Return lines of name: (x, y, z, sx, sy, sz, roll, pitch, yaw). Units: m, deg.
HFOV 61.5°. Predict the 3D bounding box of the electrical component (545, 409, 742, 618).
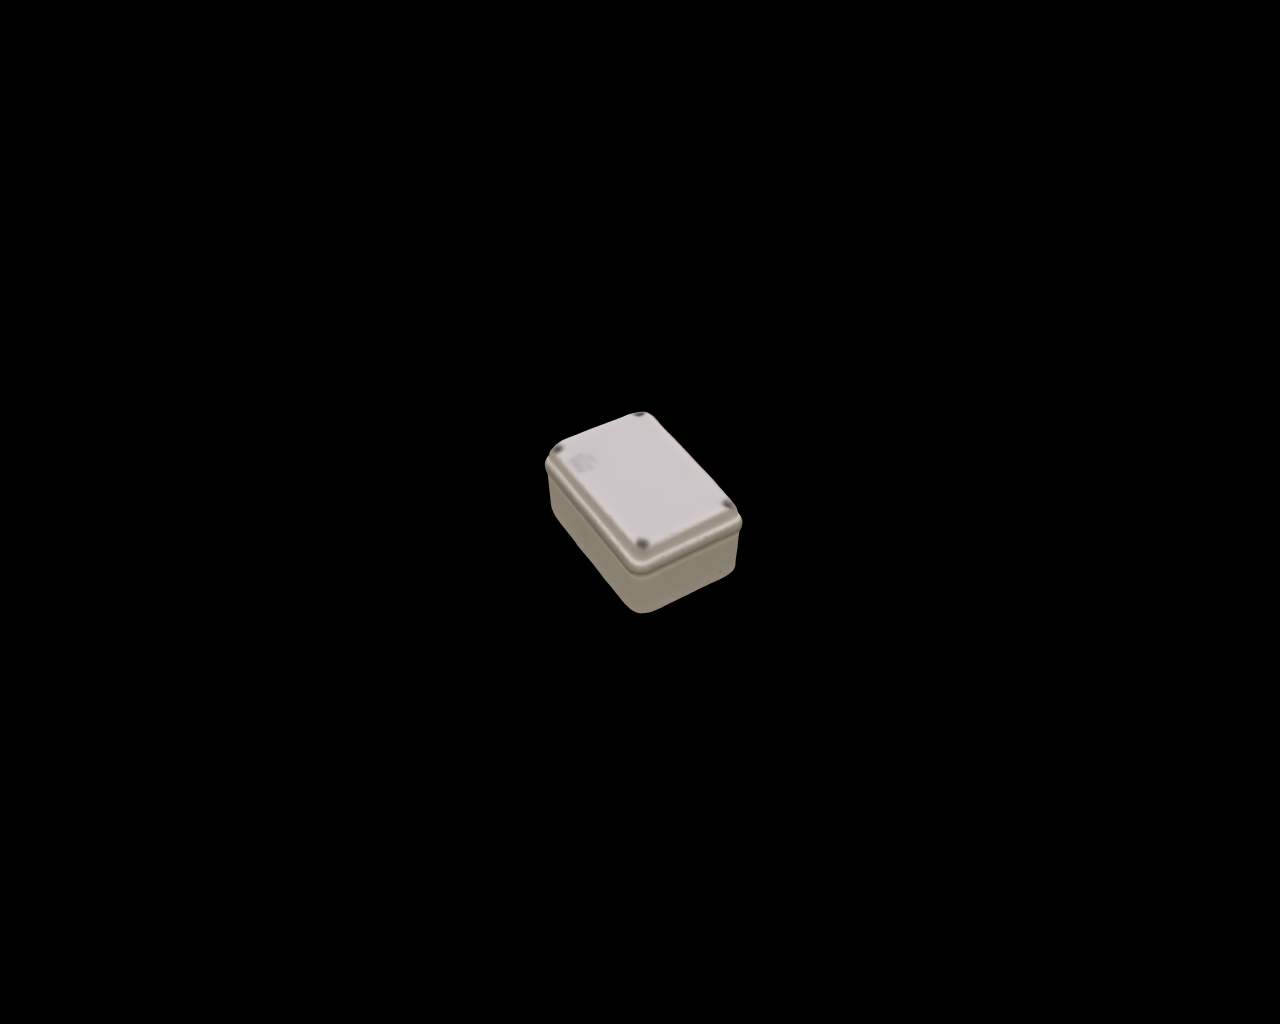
electrical component: (0.001, -0.003, 0.650, 0.078, 0.057, 0.113, -24, 50, -22)
